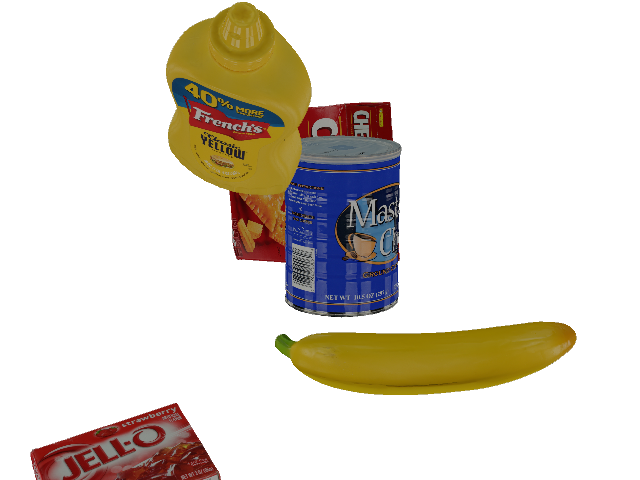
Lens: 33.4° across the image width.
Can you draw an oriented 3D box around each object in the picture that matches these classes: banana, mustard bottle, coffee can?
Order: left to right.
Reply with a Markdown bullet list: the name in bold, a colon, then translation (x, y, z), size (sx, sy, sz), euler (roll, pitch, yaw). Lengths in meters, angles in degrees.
- **mustard bottle**: translation (-0.055, -0.098, 0.714), size (0.096, 0.058, 0.192), euler (22, -23, 3)
- **coffee can**: translation (0.019, -0.015, 0.940), size (0.103, 0.140, 0.103), euler (0, 15, 0)
- **banana**: translation (0.067, 0.070, 0.675), size (0.198, 0.037, 0.069), euler (0, 26, 3)

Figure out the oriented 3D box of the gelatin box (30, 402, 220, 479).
- **gelatin box**: translation (-0.107, 0.130, 0.586), size (0.089, 0.030, 0.073), euler (-15, 29, -20)

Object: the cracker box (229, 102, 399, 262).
- **cracker box**: translation (-0.015, -0.058, 1.141), size (0.071, 0.164, 0.214), euler (-8, 6, -38)
